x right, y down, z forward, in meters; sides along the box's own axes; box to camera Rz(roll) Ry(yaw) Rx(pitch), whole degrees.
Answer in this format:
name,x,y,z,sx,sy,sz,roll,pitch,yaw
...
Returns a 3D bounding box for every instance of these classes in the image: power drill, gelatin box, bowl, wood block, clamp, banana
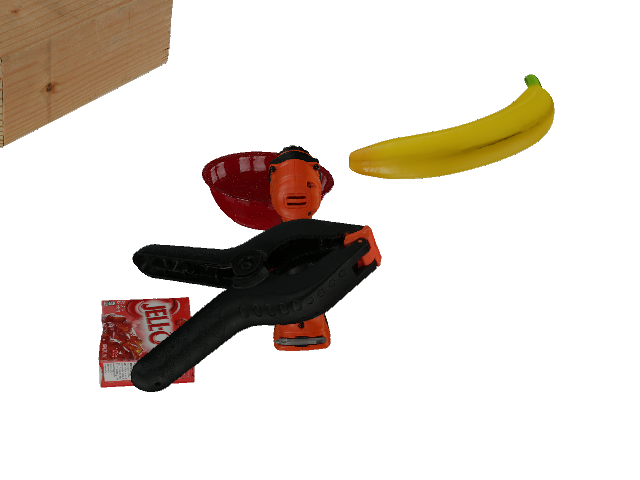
name,x,y,z,sx,sy,sz,roll,pitch,yaw
power drill,-0.024,0.004,1.071,0.057,0.188,0.184,-3,15,1
gelatin box,-0.139,0.079,0.855,0.073,0.030,0.089,-2,29,-8
bowl,-0.066,-0.056,1.311,0.162,0.055,0.162,5,26,-2
wood block,-0.231,-0.175,0.934,0.090,0.091,0.205,30,42,21
clamp,-0.047,0.035,0.673,0.172,0.120,0.039,-13,-41,15
banana,0.119,-0.082,0.847,0.197,0.037,0.070,-23,28,-25
